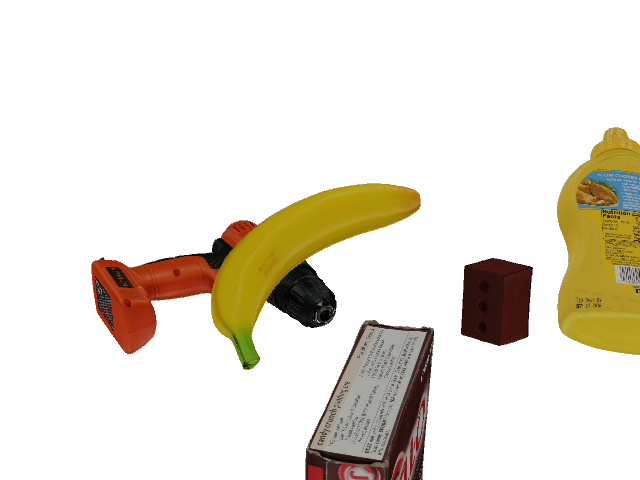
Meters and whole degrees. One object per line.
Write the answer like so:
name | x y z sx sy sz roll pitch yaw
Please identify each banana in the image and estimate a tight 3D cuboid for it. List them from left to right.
banana | -0.012 0.008 0.713 0.197 0.069 0.037 -43 -11 -34

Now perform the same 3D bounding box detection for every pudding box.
pudding box | 0.023 0.101 0.478 0.039 0.090 0.113 8 26 11

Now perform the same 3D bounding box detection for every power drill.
power drill | -0.099 0.046 0.960 0.187 0.057 0.185 -12 25 -26

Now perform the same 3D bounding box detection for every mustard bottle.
mustard bottle | 0.230 -0.009 0.815 0.096 0.191 0.058 8 -34 -1

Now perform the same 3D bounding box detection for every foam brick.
foam brick | 0.182 0.063 1.105 0.051 0.078 0.053 -14 20 -43
